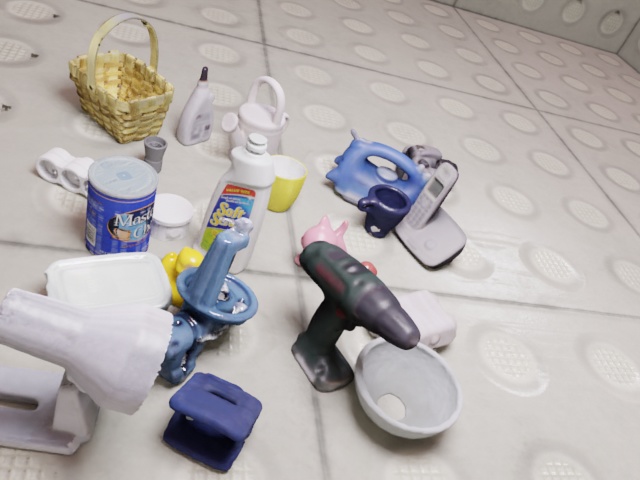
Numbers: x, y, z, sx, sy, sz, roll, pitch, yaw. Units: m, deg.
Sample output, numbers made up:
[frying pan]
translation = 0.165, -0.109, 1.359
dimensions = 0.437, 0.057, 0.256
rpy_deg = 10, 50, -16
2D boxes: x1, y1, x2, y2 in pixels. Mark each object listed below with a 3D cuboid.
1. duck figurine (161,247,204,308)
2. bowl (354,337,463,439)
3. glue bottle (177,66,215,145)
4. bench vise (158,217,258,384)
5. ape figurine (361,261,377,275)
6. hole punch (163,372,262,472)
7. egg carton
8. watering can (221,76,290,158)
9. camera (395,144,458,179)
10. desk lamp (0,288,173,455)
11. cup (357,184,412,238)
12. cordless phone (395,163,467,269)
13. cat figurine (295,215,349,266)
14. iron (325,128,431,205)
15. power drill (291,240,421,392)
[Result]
[duck figurine]
translation = -0.208, 0.048, 0.894
dimensions = 0.078, 0.086, 0.104
rpy_deg = -21, 55, -41
[bowl]
translation = 0.121, 0.228, 0.847
dimensions = 0.167, 0.075, 0.167
rpy_deg = 13, 39, -11
[glue bottle]
translation = -0.251, -0.282, 1.194
dimensions = 0.037, 0.173, 0.078
rpy_deg = 40, 41, 22
[bench vise]
translation = -0.148, 0.084, 0.771
dimensions = 0.121, 0.220, 0.207
rpy_deg = 22, 38, 0
[ape figurine]
translation = 0.070, 0.076, 0.989
dimensions = 0.076, 0.092, 0.078
rpy_deg = 21, 38, -1
[hole punch]
translation = -0.134, 0.216, 0.726
dimensions = 0.108, 0.091, 0.101
rpy_deg = 25, 38, 4
[egg carton]
translation = 0.157, 0.144, 0.969
dimensions = 0.151, 0.069, 0.107
rpy_deg = -10, 48, -34
[watering can]
translation = -0.127, -0.244, 1.192
dimensions = 0.101, 0.194, 0.173
rpy_deg = 27, 38, 7
[camera]
translation = 0.265, -0.163, 1.361
dimensions = 0.137, 0.101, 0.143
rpy_deg = 7, 40, -19
[desk lamp]
translation = -0.279, 0.146, 0.639
dimensions = 0.203, 0.213, 0.118
rpy_deg = 12, 39, -13
[cup]
translation = 0.117, -0.051, 1.161
dimensions = 0.118, 0.095, 0.091
rpy_deg = -5, 45, -30
[cordless phone]
translation = 0.240, -0.049, 1.144
dimensions = 0.094, 0.185, 0.147
rpy_deg = -12, 49, -35
[cat figurine]
translation = 0.009, 0.004, 1.025
dimensions = 0.067, 0.118, 0.128
rpy_deg = 38, 41, 20
[iron]
translation = 0.151, -0.139, 1.244
dimensions = 0.258, 0.141, 0.119
rpy_deg = 23, 38, 1
[power drill]
translation = 0.036, 0.120, 0.826
dimensions = 0.076, 0.208, 0.229
rpy_deg = -12, 49, -36
